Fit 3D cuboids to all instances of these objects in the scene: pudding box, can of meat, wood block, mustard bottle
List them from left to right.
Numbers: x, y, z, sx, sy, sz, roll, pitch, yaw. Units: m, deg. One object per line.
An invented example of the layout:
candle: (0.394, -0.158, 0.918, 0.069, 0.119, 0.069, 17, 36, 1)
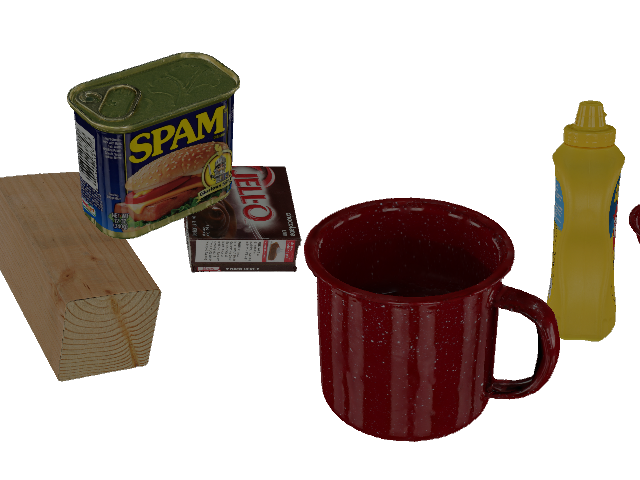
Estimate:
wood block: (-0.237, 0.027, 1.011, 0.090, 0.091, 0.206, -7, 37, -33)
can of meat: (-0.101, -0.058, 0.659, 0.101, 0.084, 0.058, -25, 47, -33)
pudding box: (-0.068, -0.020, 0.888, 0.090, 0.039, 0.113, -1, 38, -10)
mustard bottle: (0.220, -0.020, 0.886, 0.058, 0.192, 0.096, 3, 19, 14)

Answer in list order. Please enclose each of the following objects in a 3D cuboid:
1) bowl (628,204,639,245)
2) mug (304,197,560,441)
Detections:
bowl: (0.411, 0.007, 1.146, 0.162, 0.055, 0.162, -1, 26, 0)
mug: (0.051, 0.039, 0.486, 0.117, 0.081, 0.093, 11, 32, 22)
